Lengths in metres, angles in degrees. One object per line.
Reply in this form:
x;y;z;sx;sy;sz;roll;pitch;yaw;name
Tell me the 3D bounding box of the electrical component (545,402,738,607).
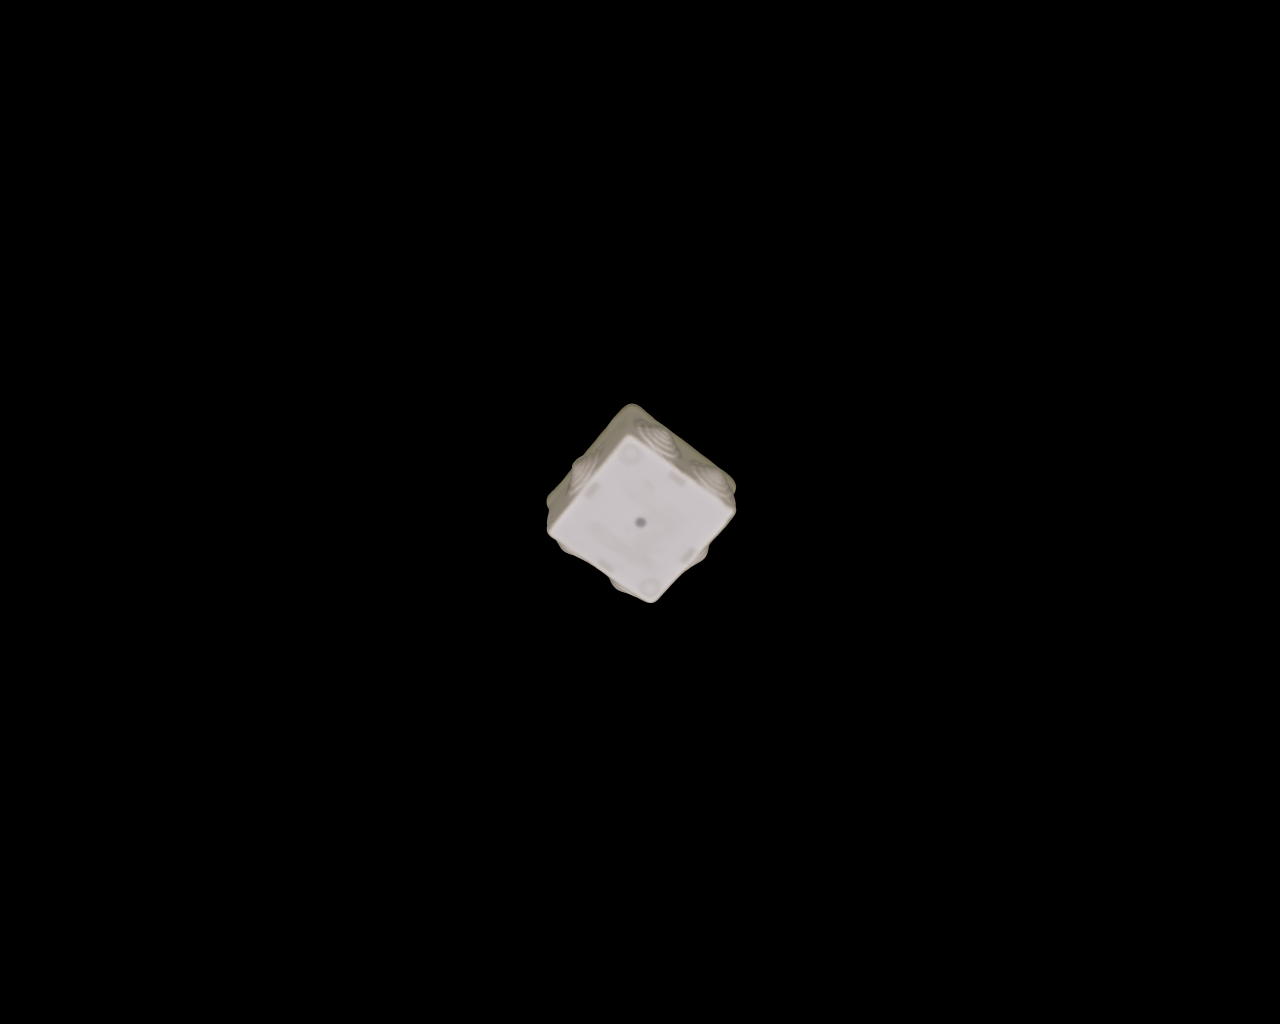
0.001;-0.003;0.650;0.099;0.099;0.048;37;19;-15;electrical component
